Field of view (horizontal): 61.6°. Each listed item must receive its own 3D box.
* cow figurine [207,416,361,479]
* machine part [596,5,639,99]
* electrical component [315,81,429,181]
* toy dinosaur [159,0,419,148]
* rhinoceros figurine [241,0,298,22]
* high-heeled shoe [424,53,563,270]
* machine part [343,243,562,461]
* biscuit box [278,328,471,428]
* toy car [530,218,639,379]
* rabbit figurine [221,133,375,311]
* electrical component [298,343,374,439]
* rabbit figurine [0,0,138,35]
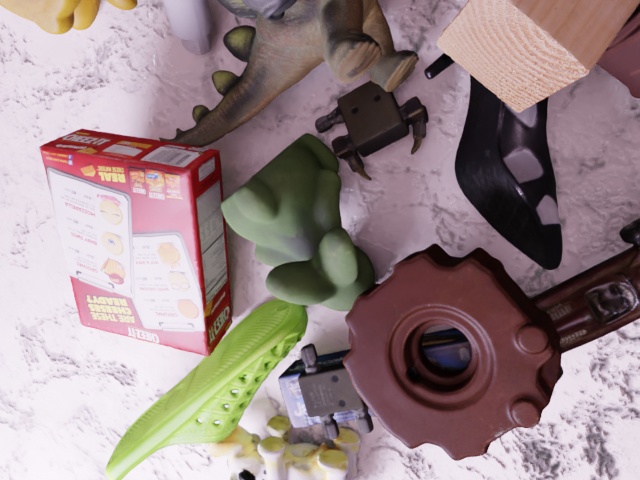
[{"bbox_3d":[-0.042,0.251,0.589,0.168,0.068,0.098,4,105,16],"label":"cow figurine"},{"bbox_3d":[0.293,-0.191,0.358,0.087,0.201,0.201,39,106,5],"label":"machine part"},{"bbox_3d":[0.053,-0.109,0.523,0.102,0.045,0.078,-31,60,15],"label":"electrical component"},{"bbox_3d":[0.005,-0.221,0.484,0.471,0.105,0.199,-47,68,12],"label":"toy dinosaur"},{"bbox_3d":[-0.003,-0.256,0.393,0.190,0.073,0.112,-48,63,16],"label":"rhinoceros figurine"},{"bbox_3d":[0.191,-0.106,0.485,0.145,0.086,0.248,-37,106,-12],"label":"high-heeled shoe"},{"bbox_3d":[0.105,0.093,0.453,0.180,0.056,0.179,3,97,26],"label":"machine part"},{"bbox_3d":[0.062,0.139,0.543,0.203,0.063,0.059,-16,92,17],"label":"biscuit box"},{"bbox_3d":[0.229,0.055,0.454,0.202,0.053,0.089,-30,89,13],"label":"toy car"},{"bbox_3d":[-0.001,-0.002,0.510,0.121,0.159,0.170,-39,101,8],"label":"rabbit figurine"},{"bbox_3d":[0.014,0.142,0.513,0.063,0.021,0.094,-17,89,17],"label":"electrical component"},{"bbox_3d":[-0.255,-0.297,0.538,0.122,0.173,0.162,-15,138,18],"label":"rabbit figurine"}]
